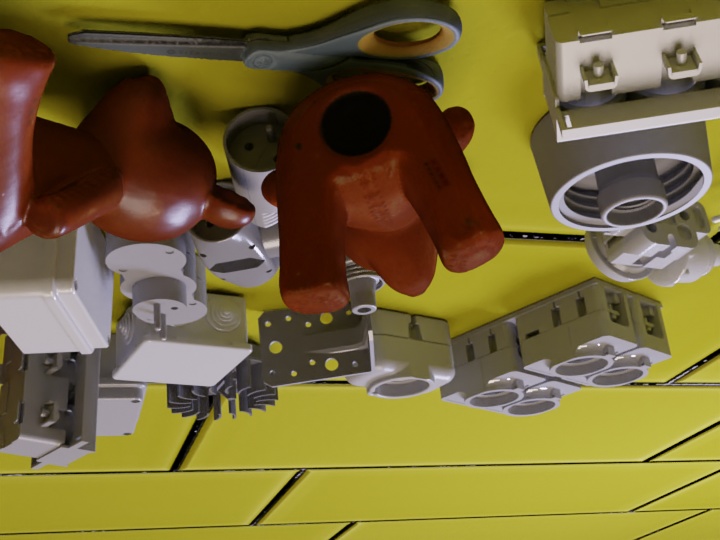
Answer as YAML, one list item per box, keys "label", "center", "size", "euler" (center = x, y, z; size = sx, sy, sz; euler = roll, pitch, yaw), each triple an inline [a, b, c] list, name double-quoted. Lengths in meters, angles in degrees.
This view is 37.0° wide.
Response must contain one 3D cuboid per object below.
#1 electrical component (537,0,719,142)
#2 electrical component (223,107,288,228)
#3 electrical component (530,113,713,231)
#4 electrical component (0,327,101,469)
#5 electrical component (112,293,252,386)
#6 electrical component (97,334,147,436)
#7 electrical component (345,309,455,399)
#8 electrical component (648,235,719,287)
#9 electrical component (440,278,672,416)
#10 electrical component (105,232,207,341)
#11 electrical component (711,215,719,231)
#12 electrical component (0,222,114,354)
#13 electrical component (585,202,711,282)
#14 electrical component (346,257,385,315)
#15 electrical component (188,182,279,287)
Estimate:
- label: "electrical component"
  center: [0.157, -0.112, 0.548]
  size: [0.121, 0.078, 0.063]
  euler: [-8, 133, 5]
- label: "electrical component"
  center: [-0.055, -0.057, 0.644]
  size: [0.043, 0.043, 0.081]
  euler: [-5, 156, -1]
- label: "electrical component"
  center: [0.164, -0.062, 0.665]
  size: [0.108, 0.060, 0.108]
  euler: [-5, 155, -2]
- label: "electrical component"
  center: [-0.235, 0.079, 0.808]
  size: [0.063, 0.121, 0.079]
  euler: [19, 146, -38]
- label: "electrical component"
  center: [-0.144, 0.054, 0.862]
  size: [0.100, 0.048, 0.100]
  euler: [8, 152, -28]
- label: "electrical component"
  center: [-0.230, 0.102, 0.938]
  size: [0.078, 0.057, 0.113]
  euler: [2, 155, -16]
- label: "electrical component"
  center: [0.033, 0.075, 0.937]
  size: [0.095, 0.059, 0.054]
  euler: [11, 150, -33]
- label: "electrical component"
  center: [0.249, -0.012, 0.817]
  size: [0.062, 0.048, 0.048]
  euler: [0, 156, -29]
- label: "electrical component"
  center: [0.172, 0.079, 0.975]
  size: [0.105, 0.060, 0.186]
  euler: [17, 147, -41]
- label: "electrical component"
  center: [-0.138, 0.011, 0.739]
  size: [0.052, 0.073, 0.138]
  euler: [-6, 156, -1]
- label: "electrical component"
  center: [0.285, -0.043, 0.750]
  size: [0.076, 0.047, 0.083]
  euler: [-19, 152, 27]
- label: "electrical component"
  center: [-0.201, 0.003, 0.702]
  size: [0.057, 0.078, 0.113]
  euler: [-2, 156, -1]
- label: "electrical component"
  center: [0.195, -0.027, 0.754]
  size: [0.078, 0.058, 0.057]
  euler: [6, 151, -25]
- label: "electrical component"
  center: [0.000, 0.000, 0.760]
  size: [0.048, 0.062, 0.048]
  euler: [-5, 156, -2]
- label: "electrical component"
  center: [-0.065, -0.025, 0.712]
  size: [0.079, 0.043, 0.077]
  euler: [-10, 156, 8]
